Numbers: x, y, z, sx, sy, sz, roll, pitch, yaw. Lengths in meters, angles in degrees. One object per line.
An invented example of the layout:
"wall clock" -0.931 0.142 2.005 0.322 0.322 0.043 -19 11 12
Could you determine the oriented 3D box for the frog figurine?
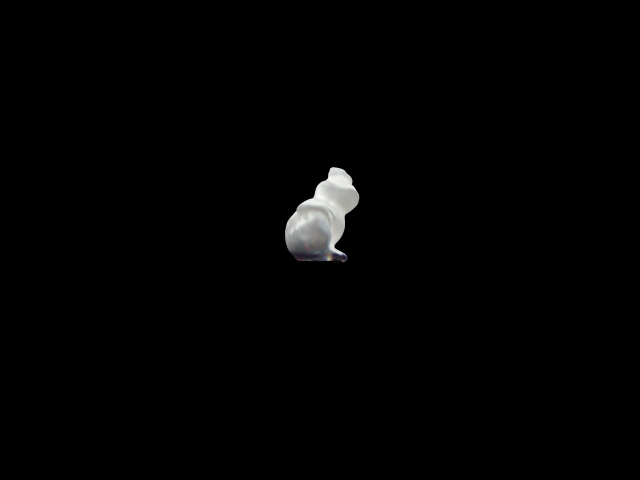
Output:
"frog figurine" 0.003 -0.043 0.850 0.122 0.160 0.137 -2 -6 22
